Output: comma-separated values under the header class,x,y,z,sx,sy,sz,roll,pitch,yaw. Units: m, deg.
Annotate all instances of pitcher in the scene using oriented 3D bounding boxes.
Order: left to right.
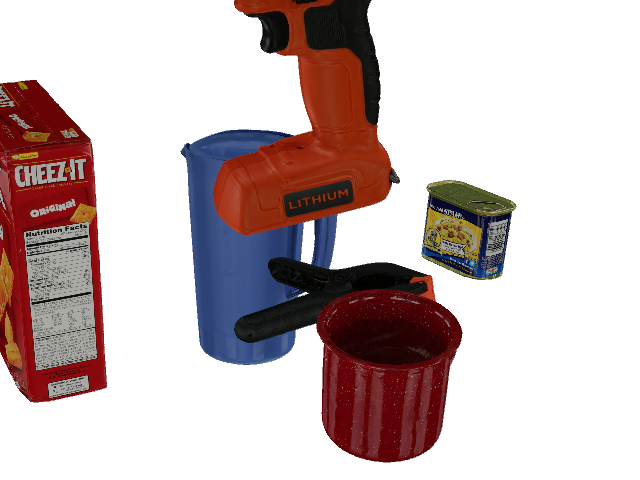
class,x,y,z,sx,sy,sz,roll,pitch,yaw
pitcher,-0.070,0.009,1.154,0.144,0.243,0.149,-5,21,-16

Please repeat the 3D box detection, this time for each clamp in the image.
class,x,y,z,sx,sy,sz,roll,pitch,yaw
clamp,0.010,0.053,0.925,0.172,0.039,0.120,-1,35,26

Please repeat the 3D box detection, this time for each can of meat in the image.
class,x,y,z,sx,sy,sz,roll,pitch,yaw
can of meat,0.162,-0.011,1.186,0.057,0.084,0.102,-14,28,-39

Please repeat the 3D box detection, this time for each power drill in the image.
class,x,y,z,sx,sy,sz,roll,pitch,yaw
power drill,-0.024,-0.097,0.575,0.184,0.188,0.057,-13,38,-18

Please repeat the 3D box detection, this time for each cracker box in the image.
class,x,y,z,sx,sy,sz,roll,pitch,yaw
cracker box,-0.233,-0.002,0.857,0.072,0.214,0.164,-11,28,-26

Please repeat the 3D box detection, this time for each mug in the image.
class,x,y,z,sx,sy,sz,roll,pitch,yaw
mug,0.051,0.086,0.708,0.093,0.081,0.117,26,36,36
